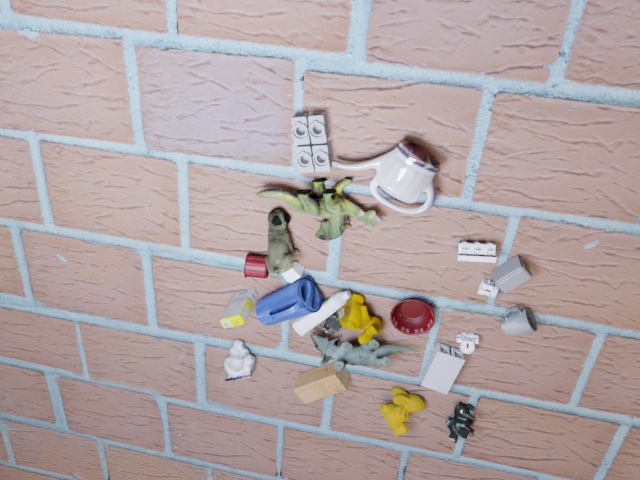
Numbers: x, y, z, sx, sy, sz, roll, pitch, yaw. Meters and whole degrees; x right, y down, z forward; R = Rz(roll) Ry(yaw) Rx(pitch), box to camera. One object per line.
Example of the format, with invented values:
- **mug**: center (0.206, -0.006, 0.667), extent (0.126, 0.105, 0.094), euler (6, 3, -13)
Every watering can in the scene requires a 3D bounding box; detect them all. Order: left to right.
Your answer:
- **watering can**: center (0.227, -0.220, 1.625), extent (0.347, 0.106, 0.220), euler (31, 118, -5)

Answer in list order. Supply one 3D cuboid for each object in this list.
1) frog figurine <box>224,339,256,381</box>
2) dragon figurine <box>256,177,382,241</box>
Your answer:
- **frog figurine**: center (-0.338, 0.495, 2.143), extent (0.136, 0.122, 0.161), euler (-13, 78, 27)
- **dragon figurine**: center (0.005, -0.088, 1.750), extent (0.410, 0.125, 0.237), euler (-2, 125, 15)
